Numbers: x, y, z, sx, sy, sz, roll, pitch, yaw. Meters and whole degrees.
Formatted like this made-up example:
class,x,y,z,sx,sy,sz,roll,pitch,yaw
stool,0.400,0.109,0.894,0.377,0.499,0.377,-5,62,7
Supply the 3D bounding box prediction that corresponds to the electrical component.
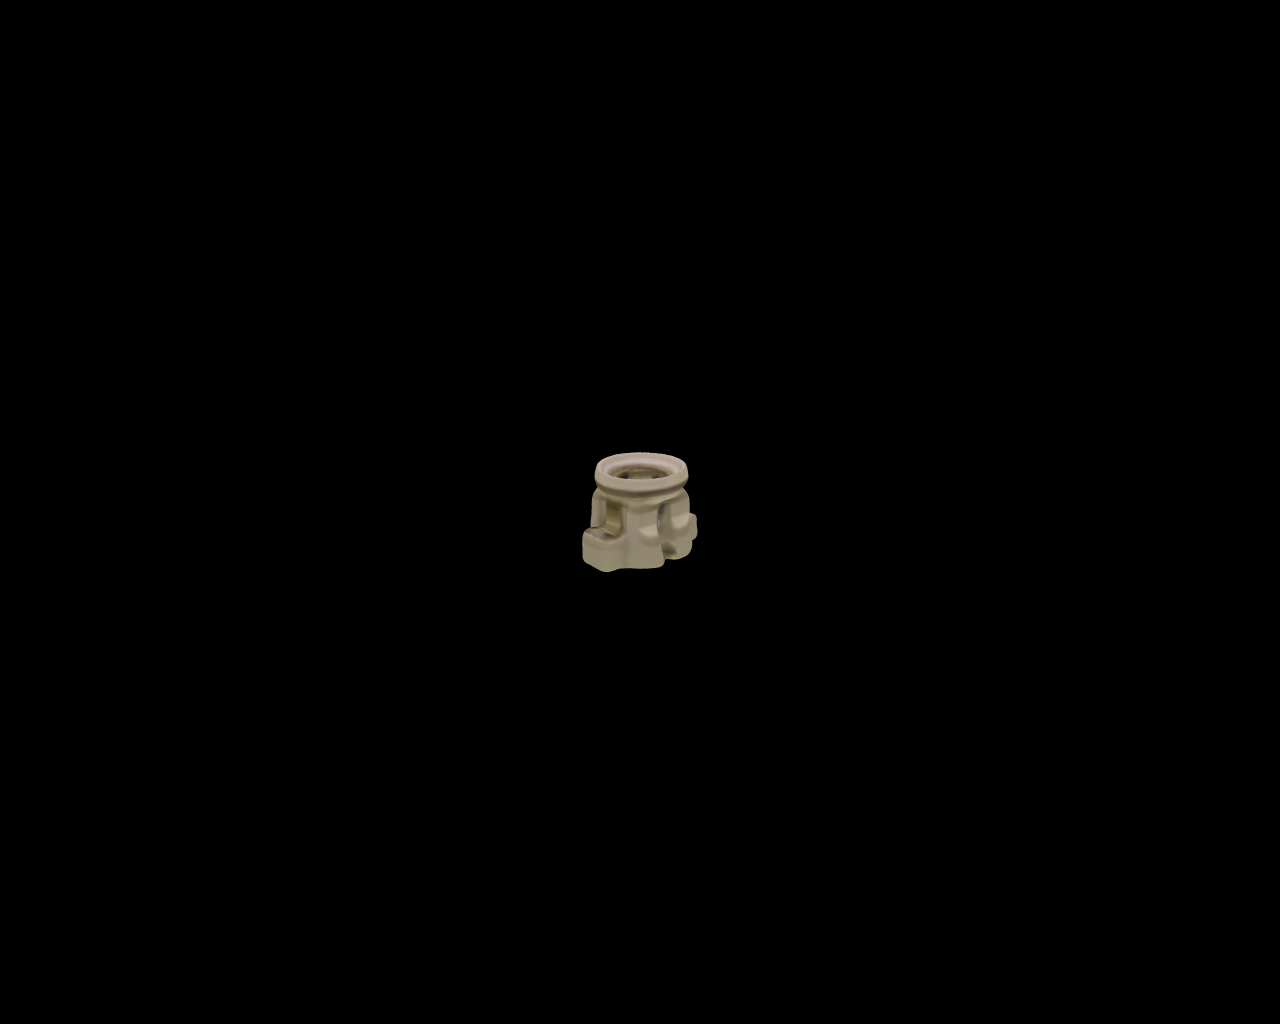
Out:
class,x,y,z,sx,sy,sz,roll,pitch,yaw
electrical component,0.001,-0.003,0.650,0.078,0.056,0.058,-17,27,-38
